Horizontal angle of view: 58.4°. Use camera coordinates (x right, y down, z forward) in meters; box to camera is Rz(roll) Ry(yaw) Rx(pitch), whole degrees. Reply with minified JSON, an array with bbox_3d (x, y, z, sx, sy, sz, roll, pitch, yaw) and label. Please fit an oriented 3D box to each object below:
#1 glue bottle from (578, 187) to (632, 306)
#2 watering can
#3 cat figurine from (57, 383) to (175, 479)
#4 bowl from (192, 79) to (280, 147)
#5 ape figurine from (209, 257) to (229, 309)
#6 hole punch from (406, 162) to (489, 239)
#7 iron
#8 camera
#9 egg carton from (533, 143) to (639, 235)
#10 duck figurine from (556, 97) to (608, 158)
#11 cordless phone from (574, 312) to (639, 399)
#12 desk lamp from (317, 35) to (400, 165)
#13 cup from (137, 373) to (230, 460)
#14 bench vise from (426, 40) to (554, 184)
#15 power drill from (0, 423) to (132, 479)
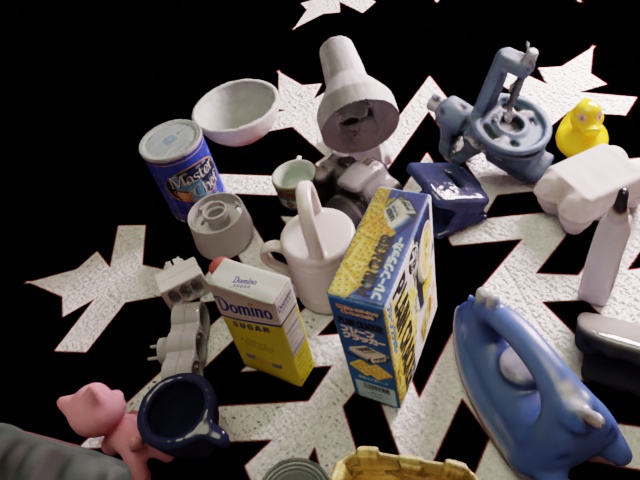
[{"bbox_3d":[0.348,0.002,0.687,0.037,0.173,0.078,20,56,29],"label":"glue bottle"},{"bbox_3d":[0.007,0.001,0.756,0.173,0.194,0.100,-24,47,-8],"label":"watering can"},{"bbox_3d":[-0.244,0.217,0.674,0.127,0.118,0.067,25,59,31],"label":"cat figurine"},{"bbox_3d":[-0.150,-0.228,1.083,0.167,0.075,0.167,-7,48,8],"label":"bowl"},{"bbox_3d":[-0.128,0.057,0.808,0.076,0.092,0.078,10,52,22],"label":"ape figurine"},{"bbox_3d":[0.189,-0.074,0.850,0.101,0.091,0.108,-23,47,-8],"label":"hole punch"},{"bbox_3d":[0.216,0.132,0.623,0.119,0.142,0.257,-24,48,-8],"label":"iron"},{"bbox_3d":[0.037,-0.061,0.869,0.142,0.101,0.137,28,60,33],"label":"camera"},{"bbox_3d":[0.390,-0.075,0.817,0.150,0.069,0.107,-25,48,-9],"label":"egg carton"},{"bbox_3d":[0.414,-0.183,0.898,0.077,0.086,0.104,-4,48,10],"label":"duck figurine"},{"bbox_3d":[0.353,0.087,0.601,0.147,0.185,0.094,13,53,24],"label":"cordless phone"},{"bbox_3d":[0.051,-0.198,0.912,0.118,0.214,0.203,-15,47,1],"label":"desk lamp"},{"bbox_3d":[-0.141,0.220,0.663,0.117,0.095,0.092,19,56,28],"label":"cup"},{"bbox_3d":[0.248,-0.191,0.854,0.206,0.220,0.121,11,52,23],"label":"bench vise"},{"bbox_3d":[-0.285,0.255,0.587,0.229,0.209,0.075,2,49,16],"label":"power drill"}]
